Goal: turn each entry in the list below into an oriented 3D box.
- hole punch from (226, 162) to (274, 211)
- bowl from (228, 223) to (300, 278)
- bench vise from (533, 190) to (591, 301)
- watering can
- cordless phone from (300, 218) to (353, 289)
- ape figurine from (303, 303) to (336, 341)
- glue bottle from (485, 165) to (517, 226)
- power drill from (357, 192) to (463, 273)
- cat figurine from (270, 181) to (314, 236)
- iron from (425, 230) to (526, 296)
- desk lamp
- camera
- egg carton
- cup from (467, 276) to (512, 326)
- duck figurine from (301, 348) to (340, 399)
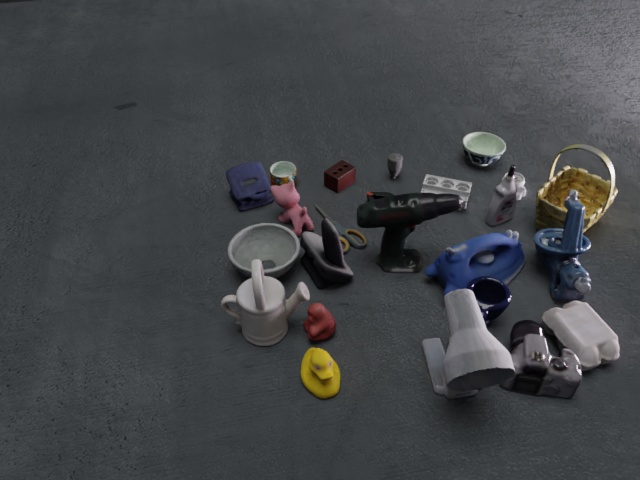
[{"bbox_3d":[-0.187,-0.146,1.528,0.109,0.091,0.100,-19,46,-18],"label":"hole punch"},{"bbox_3d":[-0.128,0.040,1.343,0.167,0.075,0.167,0,43,1],"label":"bowl"},{"bbox_3d":[0.558,0.013,1.255,0.122,0.220,0.207,-15,45,-14],"label":"bench vise"},{"bbox_3d":[-0.112,0.118,1.173,0.173,0.194,0.100,-19,46,-18],"label":"watering can"},{"bbox_3d":[0.012,0.005,1.298,0.094,0.185,0.147,-22,47,-21],"label":"cordless phone"},{"bbox_3d":[-0.005,0.165,1.196,0.076,0.092,0.078,12,45,13],"label":"ape figurine"},{"bbox_3d":[0.461,-0.115,1.426,0.078,0.173,0.037,-24,48,-22],"label":"glue bottle"},{"bbox_3d":[0.197,-0.023,1.307,0.229,0.209,0.075,0,43,1],"label":"power drill"},{"bbox_3d":[-0.071,-0.090,1.449,0.067,0.118,0.127,-27,49,-25],"label":"cat figurine"},{"bbox_3d":[0.372,0.035,1.292,0.259,0.141,0.118,-19,46,-18],"label":"iron"},{"bbox_3d":[0.263,0.207,1.059,0.118,0.214,0.203,-6,44,-5],"label":"desk lamp"},{"bbox_3d":[0.429,0.223,1.122,0.143,0.101,0.137,7,44,9],"label":"camera"},{"bbox_3d":[0.533,0.195,1.173,0.107,0.069,0.150,-15,45,-15],"label":"egg carton"},{"bbox_3d":[0.346,0.148,1.207,0.091,0.095,0.118,15,46,17],"label":"cup"},{"bbox_3d":[0.000,0.245,1.116,0.077,0.086,0.104,-15,45,-15],"label":"duck figurine"}]
